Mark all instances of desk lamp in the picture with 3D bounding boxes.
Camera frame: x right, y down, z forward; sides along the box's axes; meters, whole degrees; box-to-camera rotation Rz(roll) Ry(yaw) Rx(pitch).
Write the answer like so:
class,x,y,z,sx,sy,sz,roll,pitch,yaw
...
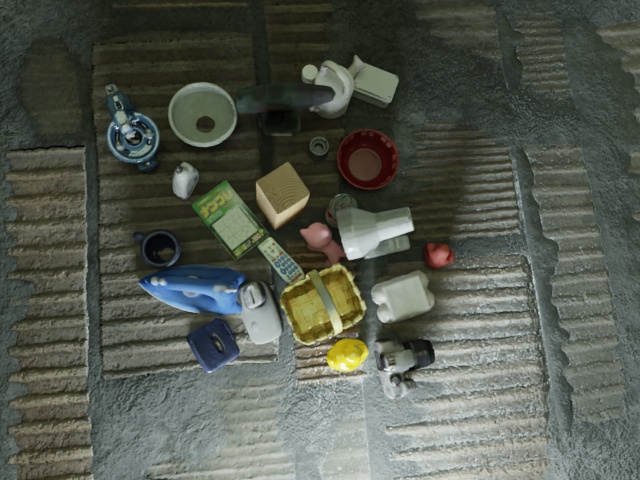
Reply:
class,x,y,z,sx,sy,sz,roll,pitch,yaw
desk lamp,0.131,-0.023,1.364,0.203,0.213,0.118,-12,82,-8

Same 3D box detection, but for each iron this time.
class,x,y,z,sx,sy,sz,roll,pitch,yaw
iron,-0.305,0.108,1.332,0.258,0.141,0.119,7,80,-5

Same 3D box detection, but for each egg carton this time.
class,x,y,z,sx,sy,sz,roll,pitch,yaw
egg carton,0.206,0.143,1.419,0.150,0.069,0.107,-19,83,-9

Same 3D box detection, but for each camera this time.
class,x,y,z,sx,sy,sz,roll,pitch,yaw
camera,0.210,0.300,1.378,0.137,0.100,0.143,-12,82,-8

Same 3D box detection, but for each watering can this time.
class,x,y,z,sx,sy,sz,roll,pitch,yaw
watering can,0.038,-0.390,1.422,0.101,0.194,0.173,25,79,-1

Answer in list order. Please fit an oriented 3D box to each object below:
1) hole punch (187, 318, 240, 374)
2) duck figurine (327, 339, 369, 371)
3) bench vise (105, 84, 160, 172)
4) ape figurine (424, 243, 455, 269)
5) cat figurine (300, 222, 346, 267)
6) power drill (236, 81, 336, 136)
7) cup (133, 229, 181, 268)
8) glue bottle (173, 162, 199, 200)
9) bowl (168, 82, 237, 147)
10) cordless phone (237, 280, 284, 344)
class,x,y,z,sx,sy,sz,roll,pitch,yaw
hole punch,-0.248,0.245,1.342,0.101,0.091,0.108,-32,85,-10
duck figurine,0.069,0.277,1.374,0.104,0.086,0.077,-15,83,-8
bench vise,-0.464,-0.272,1.335,0.121,0.219,0.207,-43,87,-11
ape figurine,0.301,0.034,1.435,0.078,0.092,0.076,43,79,2
cat figurine,0.013,0.005,1.395,0.128,0.117,0.067,39,79,1
power drill,-0.086,-0.322,1.391,0.229,0.208,0.075,-2,81,-6
cup,-0.384,0.020,1.361,0.118,0.095,0.092,29,79,-1
glue bottle,-0.323,-0.150,1.355,0.037,0.173,0.078,27,79,-1
bowl,-0.291,-0.303,1.433,0.167,0.074,0.167,1,81,-6
cordless phone,-0.137,0.164,1.319,0.094,0.185,0.147,-23,84,-9
